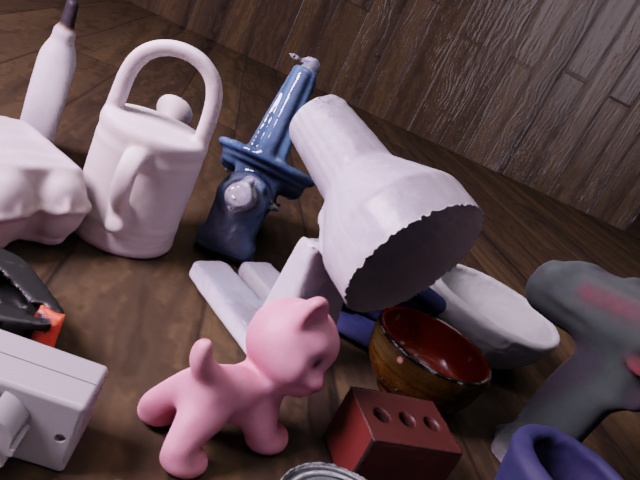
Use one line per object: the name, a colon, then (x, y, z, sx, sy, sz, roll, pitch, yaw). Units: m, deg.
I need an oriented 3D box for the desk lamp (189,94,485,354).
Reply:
desk lamp: (0.004, 0.002, 0.476, 0.118, 0.213, 0.202, 4, 29, -47)

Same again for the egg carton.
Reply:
egg carton: (-0.272, -0.055, 0.482, 0.150, 0.069, 0.107, 36, 22, 25)

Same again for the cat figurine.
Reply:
cat figurine: (-0.038, 0.079, 0.371, 0.128, 0.117, 0.067, 3, 30, -48)

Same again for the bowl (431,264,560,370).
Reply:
bowl: (0.186, 0.098, 0.669, 0.167, 0.074, 0.167, 24, 20, -9)

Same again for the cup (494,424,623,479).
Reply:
cup: (0.149, 0.191, 0.360, 0.092, 0.095, 0.117, 15, 23, -29)

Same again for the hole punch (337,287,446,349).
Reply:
hole punch: (0.068, 0.058, 0.597, 0.108, 0.091, 0.101, 27, 20, 2)

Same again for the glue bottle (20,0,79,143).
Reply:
glue bottle: (-0.281, -0.167, 0.599, 0.037, 0.173, 0.078, 15, 22, -28)

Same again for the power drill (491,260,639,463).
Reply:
power drill: (0.243, 0.129, 0.466, 0.076, 0.208, 0.228, 9, 26, -40)

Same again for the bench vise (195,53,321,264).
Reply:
bench vise: (-0.047, -0.089, 0.630, 0.122, 0.219, 0.207, 19, 21, -20)

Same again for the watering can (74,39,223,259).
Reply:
watering can: (-0.158, -0.093, 0.536, 0.101, 0.194, 0.172, 13, 23, -32)
